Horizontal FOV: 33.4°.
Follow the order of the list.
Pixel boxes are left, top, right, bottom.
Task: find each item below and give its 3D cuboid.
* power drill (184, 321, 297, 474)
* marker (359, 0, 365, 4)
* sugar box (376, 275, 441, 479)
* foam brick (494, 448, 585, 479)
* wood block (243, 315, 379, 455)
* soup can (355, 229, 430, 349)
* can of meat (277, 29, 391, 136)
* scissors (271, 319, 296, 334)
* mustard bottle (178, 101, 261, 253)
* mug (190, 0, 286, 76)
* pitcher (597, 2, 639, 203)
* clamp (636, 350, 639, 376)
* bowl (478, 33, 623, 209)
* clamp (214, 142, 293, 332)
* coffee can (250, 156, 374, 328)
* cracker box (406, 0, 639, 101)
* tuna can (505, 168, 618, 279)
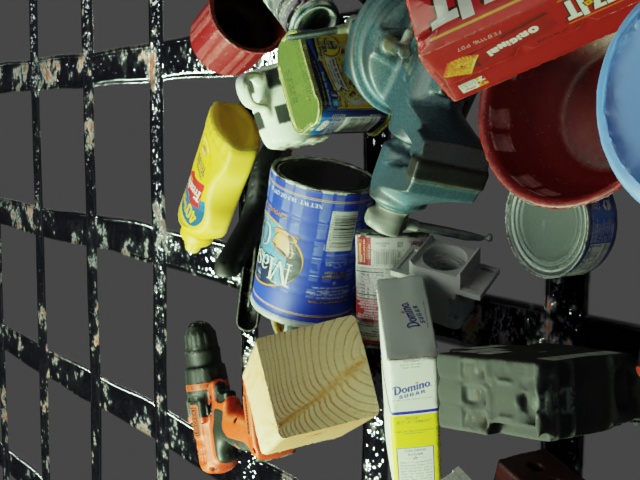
[{"bbox_3d":[-0.099,0.180,1.232,0.188,0.057,0.184,-14,85,60],"label":"power drill"},{"bbox_3d":[0.020,-0.256,1.033,0.121,0.020,0.020,47,131,44],"label":"marker"},{"bbox_3d":[0.075,0.124,0.884,0.093,0.048,0.176,-95,1,-49],"label":"sugar box"},{"bbox_3d":[0.174,0.205,0.814,0.078,0.052,0.051,37,124,49],"label":"foam brick"},{"bbox_3d":[-0.014,0.141,0.995,0.206,0.090,0.090,117,140,-73],"label":"wood block"},{"bbox_3d":[0.065,0.042,0.951,0.069,0.068,0.102,5,97,57],"label":"soup can"},{"bbox_3d":[0.013,-0.147,0.994,0.058,0.083,0.102,-38,62,54],"label":"can of meat"},{"bbox_3d":[-0.036,0.006,1.152,0.096,0.016,0.202,-3,91,56],"label":"scissors"},{"bbox_3d":[-0.124,-0.060,1.241,0.096,0.058,0.192,-113,36,-43],"label":"mustard bottle"},{"bbox_3d":[-0.086,-0.237,1.148,0.082,0.093,0.117,-30,38,60],"label":"mug"},{"bbox_3d":[0.240,-0.073,0.505,0.149,0.242,0.145,35,118,44],"label":"pitcher"},{"bbox_3d":[0.262,0.039,0.673,0.120,0.039,0.172,59,143,44],"label":"clamp"},{"bbox_3d":[0.188,-0.096,0.736,0.162,0.055,0.162,-14,70,46],"label":"bowl"},{"bbox_3d":[-0.063,-0.023,1.088,0.164,0.036,0.210,75,-153,-72],"label":"clamp"},{"bbox_3d":[-0.007,0.001,1.025,0.103,0.102,0.140,36,123,50],"label":"coffee can"},{"bbox_3d":[0.130,-0.225,0.722,0.164,0.072,0.214,-22,58,23],"label":"cracker box"},{"bbox_3d":[0.180,-0.015,0.798,0.086,0.033,0.086,10,102,56],"label":"tuna can"}]
